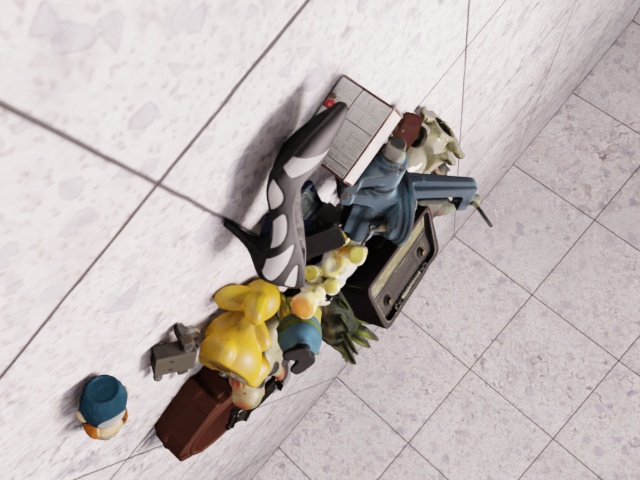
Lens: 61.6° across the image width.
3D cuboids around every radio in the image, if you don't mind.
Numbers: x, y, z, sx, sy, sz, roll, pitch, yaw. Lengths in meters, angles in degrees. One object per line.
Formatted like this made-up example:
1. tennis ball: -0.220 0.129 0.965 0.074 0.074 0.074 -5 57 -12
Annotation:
1. radio: 0.138 0.048 1.019 0.229 0.073 0.130 -49 134 -28

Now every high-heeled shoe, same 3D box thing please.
1. high-heeled shoe: -0.012 -0.042 0.678 0.248 0.145 0.086 -45 -159 23

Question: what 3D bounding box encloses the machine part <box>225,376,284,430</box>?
1. machine part: -0.126 0.311 1.050 0.139 0.039 0.084 -34 152 -40

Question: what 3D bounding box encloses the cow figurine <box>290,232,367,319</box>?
1. cow figurine: 0.014 0.058 0.918 0.167 0.068 0.098 -50 174 9

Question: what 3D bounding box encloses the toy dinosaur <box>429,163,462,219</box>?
1. toy dinosaur: 0.221 -0.049 1.352 0.192 0.131 0.404 -4 137 -51

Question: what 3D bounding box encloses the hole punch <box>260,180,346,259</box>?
1. hole punch: -0.033 -0.021 0.816 0.116 0.092 0.142 -23 166 2

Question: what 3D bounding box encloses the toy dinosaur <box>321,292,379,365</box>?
1. toy dinosaur: 0.031 0.183 1.200 0.105 0.199 0.470 -43 161 -13

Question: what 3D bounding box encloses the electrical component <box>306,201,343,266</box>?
1. electrical component: -0.002 -0.003 0.955 0.134 0.058 0.114 -44 164 -18

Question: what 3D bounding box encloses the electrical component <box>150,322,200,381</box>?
1. electrical component: -0.214 0.168 0.802 0.078 0.045 0.102 -10 144 -20

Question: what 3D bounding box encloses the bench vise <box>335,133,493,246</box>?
1. bench vise: 0.133 -0.074 0.791 0.241 0.129 0.223 0 138 -12

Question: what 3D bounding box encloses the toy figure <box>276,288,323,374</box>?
1. toy figure: -0.034 0.151 0.950 0.180 0.089 0.082 -104 -164 -58

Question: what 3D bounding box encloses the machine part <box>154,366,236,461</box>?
1. machine part: -0.214 0.329 1.075 0.201 0.087 0.201 -53 162 11

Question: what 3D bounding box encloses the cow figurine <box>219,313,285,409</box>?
1. cow figurine: -0.114 0.215 0.995 0.127 0.086 0.195 56 42 -53

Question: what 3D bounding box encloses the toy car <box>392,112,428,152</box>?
1. toy car: 0.108 -0.135 0.936 0.089 0.053 0.202 10 123 -32

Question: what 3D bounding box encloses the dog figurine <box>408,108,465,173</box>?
1. dog figurine: 0.167 -0.150 1.046 0.190 0.121 0.172 -38 178 34

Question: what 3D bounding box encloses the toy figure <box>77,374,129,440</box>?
1. toy figure: -0.290 0.232 0.720 0.064 0.058 0.154 1 142 -19

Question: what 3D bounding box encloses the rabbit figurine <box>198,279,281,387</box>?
1. rabbit figurine: -0.126 0.131 0.879 0.173 0.122 0.162 -58 159 -26
